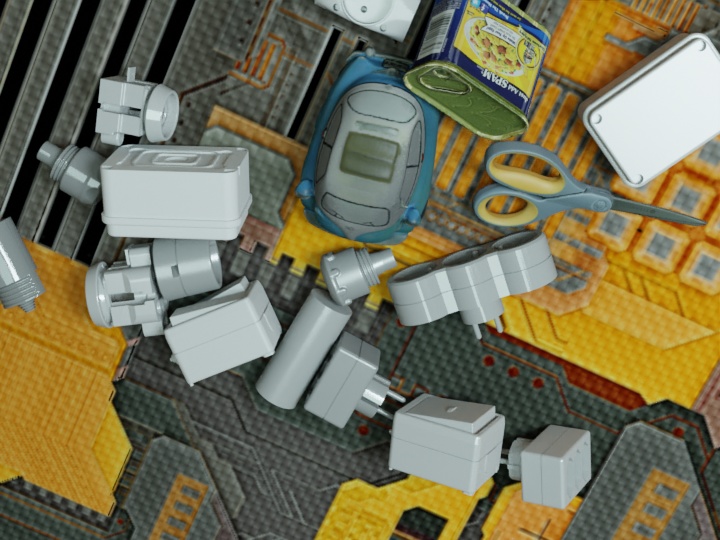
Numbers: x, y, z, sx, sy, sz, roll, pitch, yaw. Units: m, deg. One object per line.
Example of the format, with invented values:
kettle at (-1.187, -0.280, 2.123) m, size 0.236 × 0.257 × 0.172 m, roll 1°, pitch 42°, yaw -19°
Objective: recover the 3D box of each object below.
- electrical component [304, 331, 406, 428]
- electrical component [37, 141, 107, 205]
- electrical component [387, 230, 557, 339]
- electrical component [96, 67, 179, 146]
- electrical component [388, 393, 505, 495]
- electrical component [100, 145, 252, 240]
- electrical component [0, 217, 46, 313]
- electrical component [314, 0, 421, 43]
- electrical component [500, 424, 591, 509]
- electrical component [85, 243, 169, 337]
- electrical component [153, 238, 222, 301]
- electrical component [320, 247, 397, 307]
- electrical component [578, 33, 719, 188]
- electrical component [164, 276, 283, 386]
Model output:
electrical component at (0.001, 0.104, 0.936) m, size 0.077 × 0.047 × 0.065 m, roll 29°, pitch 105°, yaw -4°
electrical component at (-0.240, -0.085, 0.903) m, size 0.062 × 0.043 × 0.043 m, roll 31°, pitch 105°, yaw -4°
electrical component at (0.099, 0.022, 0.906) m, size 0.138 × 0.052 × 0.073 m, roll -18°, pitch 103°, yaw 8°
electrical component at (-0.183, -0.132, 0.887) m, size 0.055 × 0.048 × 0.066 m, roll 12°, pitch 106°, yaw 8°
electrical component at (0.069, 0.143, 0.925) m, size 0.096 × 0.062 × 0.061 m, roll 13°, pitch 107°, yaw 26°
electrical component at (-0.149, -0.064, 0.883) m, size 0.113 × 0.078 × 0.057 m, roll 2°, pitch 112°, yaw 3°
electrical component at (-0.303, -0.001, 0.929) m, size 0.043 × 0.043 × 0.081 m, roll -22°, pitch 102°, yaw 9°
electrical component at (0.014, -0.231, 0.848) m, size 0.077 × 0.044 × 0.079 m, roll 23°, pitch 105°, yaw -3°
electrical component at (0.154, 0.168, 0.939) m, size 0.077 × 0.066 × 0.047 m, roll 5°, pitch 107°, yaw 32°
electrical component at (-0.200, 0.019, 0.922) m, size 0.057 × 0.058 × 0.078 m, roll -7°, pitch 104°, yaw 3°
electrical component at (-0.146, -0.005, 0.914) m, size 0.047 × 0.055 × 0.055 m, roll -10°, pitch 104°, yaw 2°
electrical component at (0.000, 0.000, 0.911) m, size 0.062 × 0.048 × 0.048 m, roll -21°, pitch 103°, yaw 1°
electrical component at (0.240, -0.127, 0.855) m, size 0.113 × 0.057 × 0.078 m, roll -35°, pitch 100°, yaw 11°
electrical component at (-0.124, 0.052, 0.923) m, size 0.096 × 0.061 × 0.061 m, roll -22°, pitch 102°, yaw 9°
